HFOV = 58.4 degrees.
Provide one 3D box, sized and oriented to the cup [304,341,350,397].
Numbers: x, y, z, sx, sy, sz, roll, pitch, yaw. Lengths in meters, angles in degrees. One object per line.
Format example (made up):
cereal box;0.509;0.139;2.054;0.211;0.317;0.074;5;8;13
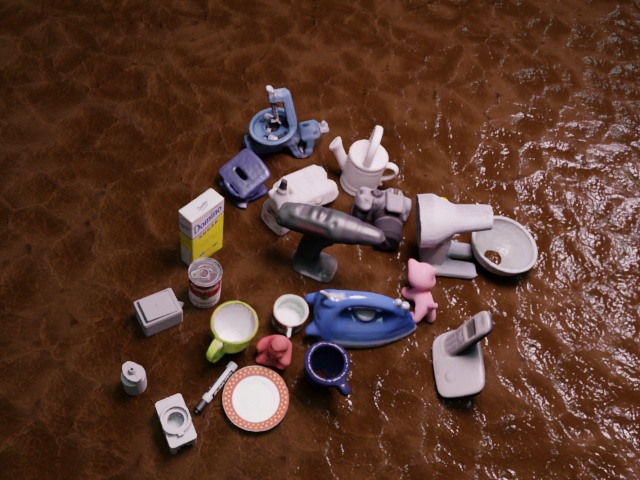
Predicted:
cup;0.015;0.270;1.140;0.092;0.095;0.117;-28;67;-27

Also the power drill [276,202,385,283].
power drill;0.011;0.004;1.247;0.229;0.208;0.076;21;55;2

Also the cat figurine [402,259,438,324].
cat figurine;0.232;0.108;1.285;0.067;0.118;0.127;-6;58;-16

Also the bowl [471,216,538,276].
bowl;0.443;0.026;1.415;0.167;0.075;0.167;6;56;-9

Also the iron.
iron;0.100;0.150;1.211;0.258;0.141;0.118;4;56;-10

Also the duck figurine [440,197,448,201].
duck figurine;0.300;-0.067;1.437;0.078;0.086;0.104;-27;66;-27

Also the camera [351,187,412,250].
camera;0.151;-0.055;1.385;0.143;0.101;0.137;11;55;-6

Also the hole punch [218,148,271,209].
hole punch;-0.182;-0.149;1.376;0.101;0.091;0.108;-32;69;-29

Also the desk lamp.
desk lamp;0.295;-0.014;1.322;0.203;0.213;0.118;6;56;-9

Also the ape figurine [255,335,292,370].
ape figurine;-0.086;0.219;1.152;0.076;0.092;0.077;-29;67;-28

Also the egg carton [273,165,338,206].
egg carton;-0.034;-0.119;1.404;0.151;0.069;0.107;-27;66;-27

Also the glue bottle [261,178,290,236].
glue bottle;-0.093;-0.083;1.303;0.078;0.173;0.037;40;58;15

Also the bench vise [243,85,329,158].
bench vise;-0.082;-0.304;1.424;0.208;0.220;0.121;-20;63;-24

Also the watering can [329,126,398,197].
watering can;0.109;-0.201;1.416;0.173;0.194;0.101;1;57;-12

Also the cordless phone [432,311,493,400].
cordless phone;0.304;0.237;1.174;0.094;0.185;0.147;4;56;-10
